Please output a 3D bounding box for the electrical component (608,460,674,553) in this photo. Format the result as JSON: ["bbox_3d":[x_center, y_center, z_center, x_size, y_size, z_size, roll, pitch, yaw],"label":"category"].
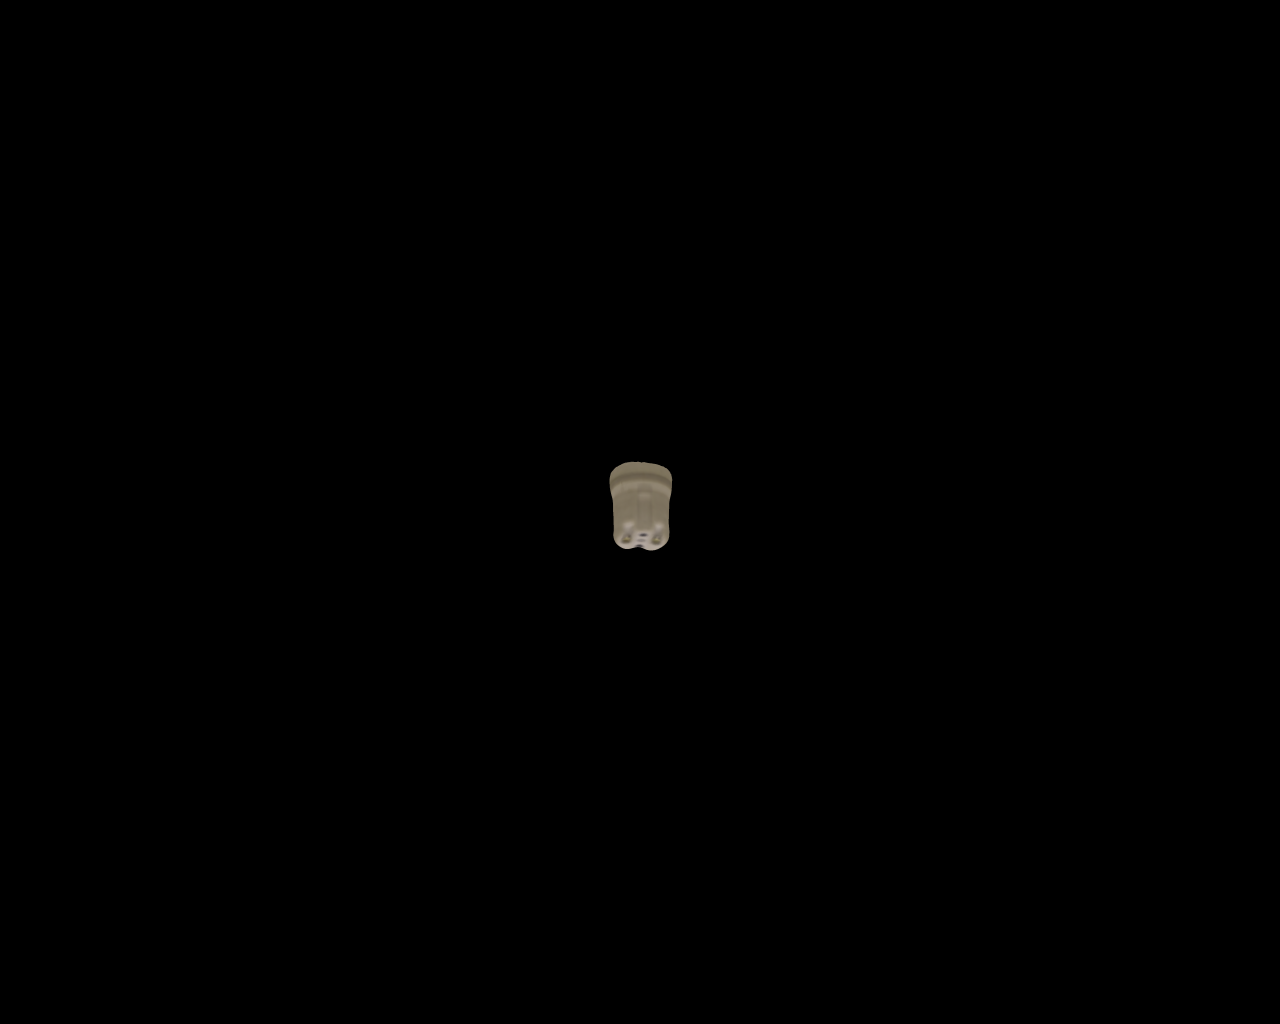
[{"bbox_3d":[0.001,-0.003,0.650,0.040,0.046,0.040,0,-23,0],"label":"electrical component"}]
